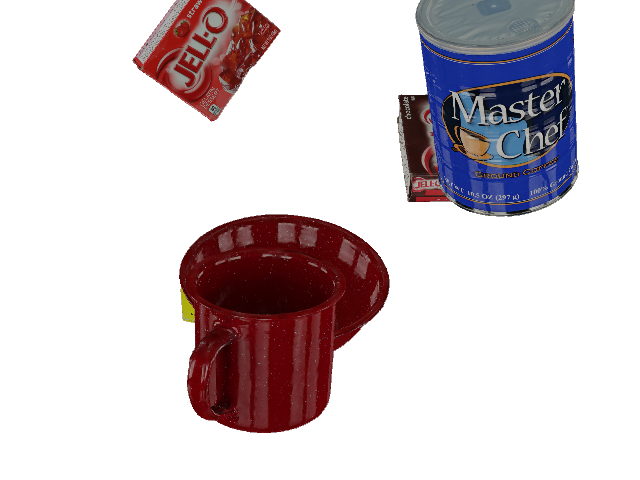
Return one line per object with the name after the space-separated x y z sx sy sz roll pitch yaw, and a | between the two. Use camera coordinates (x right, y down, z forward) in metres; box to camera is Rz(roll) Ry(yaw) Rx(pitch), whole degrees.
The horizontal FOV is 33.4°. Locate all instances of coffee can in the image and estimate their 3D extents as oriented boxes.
0.125 -0.102 0.738 0.103 0.140 0.103 -8 41 7 | coffee can

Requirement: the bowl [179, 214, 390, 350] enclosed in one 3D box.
-0.029 0.046 0.833 0.162 0.055 0.162 3 35 -2 | bowl

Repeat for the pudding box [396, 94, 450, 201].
0.117 -0.084 0.953 0.090 0.039 0.113 -1 44 -3 | pudding box

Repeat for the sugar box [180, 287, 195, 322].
-0.070 0.034 1.137 0.093 0.048 0.176 7 28 16 | sugar box

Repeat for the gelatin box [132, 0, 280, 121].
-0.085 -0.147 0.805 0.073 0.089 0.030 34 6 -31 | gelatin box

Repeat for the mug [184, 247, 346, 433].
-0.038 0.064 0.621 0.093 0.081 0.117 14 26 24 | mug
